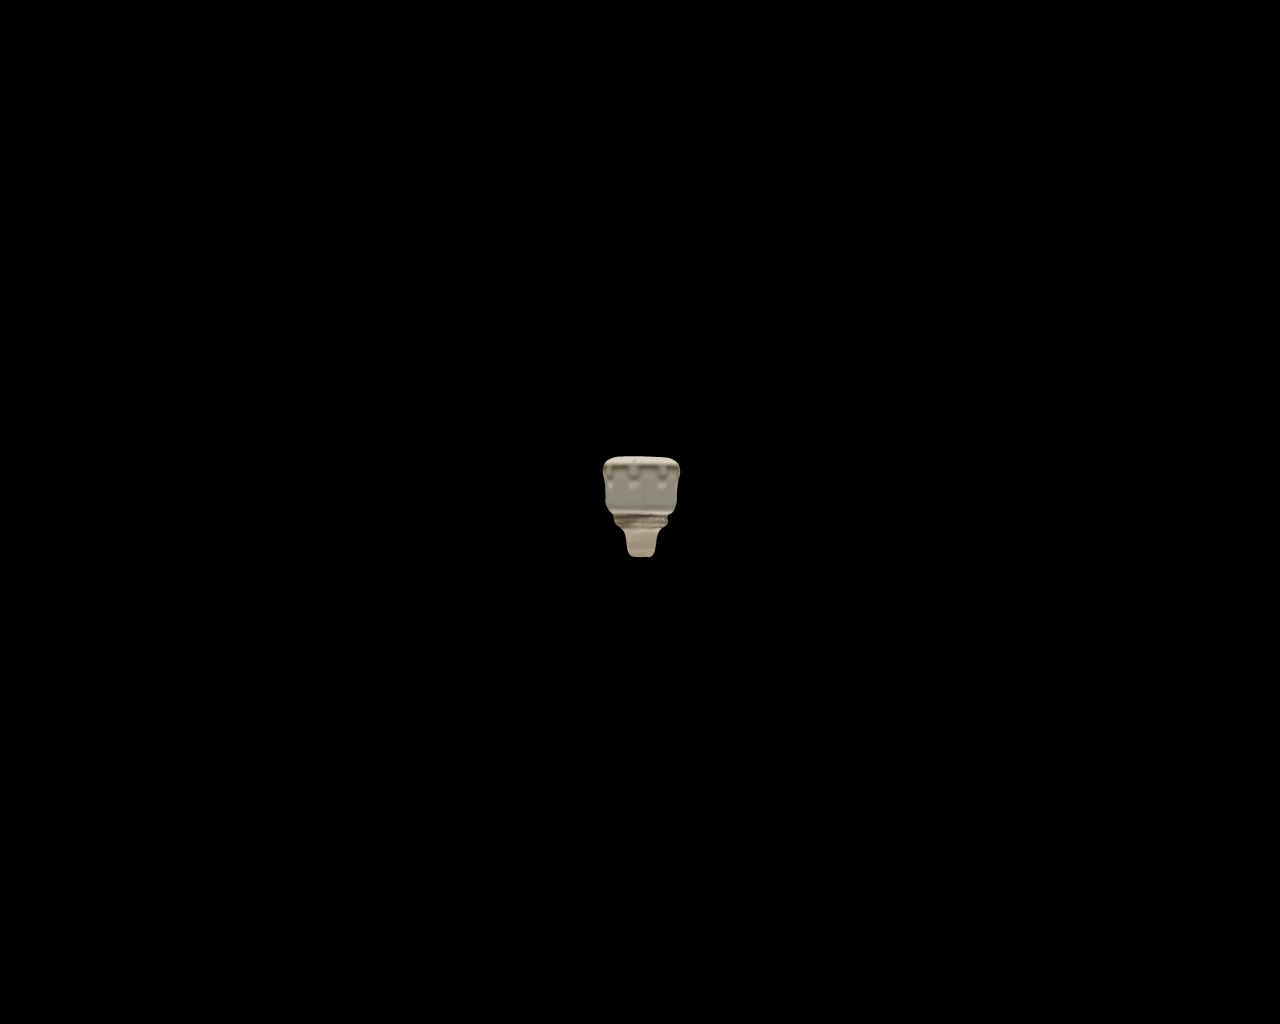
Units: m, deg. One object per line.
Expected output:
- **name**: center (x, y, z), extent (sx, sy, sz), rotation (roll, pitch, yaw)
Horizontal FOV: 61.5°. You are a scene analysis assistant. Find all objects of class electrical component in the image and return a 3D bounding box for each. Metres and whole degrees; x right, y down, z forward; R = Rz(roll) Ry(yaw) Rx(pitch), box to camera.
- **electrical component**: center (0.001, -0.003, 0.650), extent (0.048, 0.062, 0.048), rotation (0, 0, 0)
